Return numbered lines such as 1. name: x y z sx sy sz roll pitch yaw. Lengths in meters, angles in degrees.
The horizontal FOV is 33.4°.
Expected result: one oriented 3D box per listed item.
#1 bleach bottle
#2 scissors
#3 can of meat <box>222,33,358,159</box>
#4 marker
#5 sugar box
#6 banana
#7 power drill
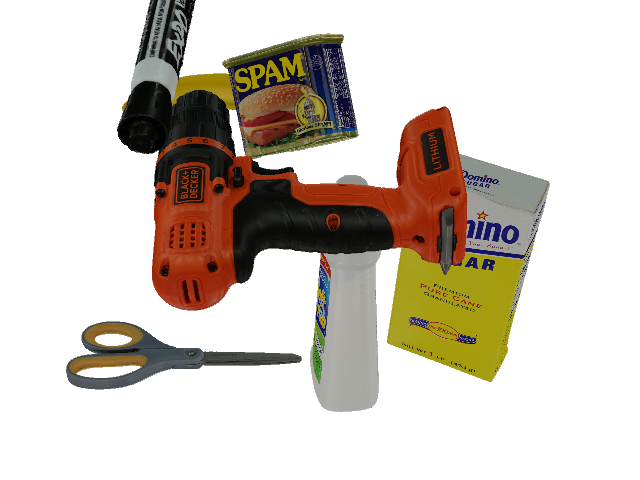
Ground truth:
1. bleach bottle: 0.026 0.045 1.025 0.068 0.251 0.102 -3 37 -5
2. scissors: -0.127 0.095 0.953 0.201 0.016 0.096 -7 32 -18
3. can of meat: -0.024 -0.116 0.875 0.102 0.084 0.057 -9 4 32
4. marker: -0.063 -0.077 0.428 0.020 0.020 0.121 1 45 1
5. sugar box: 0.106 0.021 0.802 0.093 0.176 0.048 19 46 16
6. banana: -0.109 -0.146 1.110 0.198 0.037 0.069 9 47 19
7. power drill: -0.010 -0.037 0.657 0.187 0.057 0.184 -6 44 2
